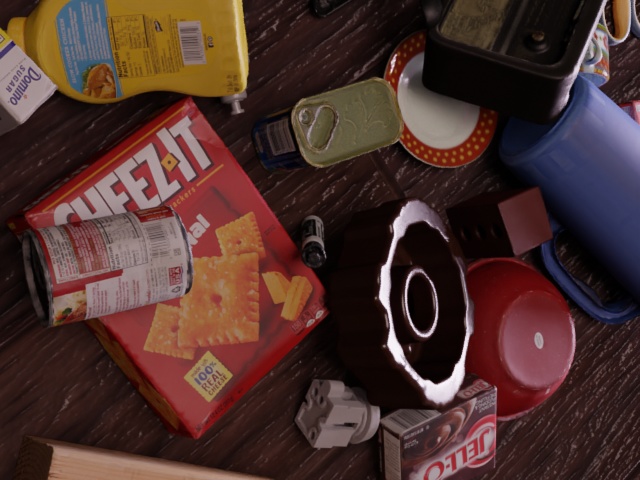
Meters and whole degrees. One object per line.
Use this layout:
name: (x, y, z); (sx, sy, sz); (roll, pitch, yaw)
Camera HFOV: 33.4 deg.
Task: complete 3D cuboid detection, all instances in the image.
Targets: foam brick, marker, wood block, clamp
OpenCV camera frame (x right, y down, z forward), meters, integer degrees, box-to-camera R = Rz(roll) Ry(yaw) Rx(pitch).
foam brick: (0.165, -0.015, 0.982); (0.051, 0.078, 0.053); (-23, 98, -29)
marker: (-0.006, 0.001, 0.867); (0.020, 0.121, 0.020); (0, 103, -1)
wood block: (-0.124, 0.213, 0.805); (0.205, 0.090, 0.091); (17, 79, -27)
clamp: (0.083, -0.245, 0.935); (0.171, 0.120, 0.039); (-54, 152, -21)

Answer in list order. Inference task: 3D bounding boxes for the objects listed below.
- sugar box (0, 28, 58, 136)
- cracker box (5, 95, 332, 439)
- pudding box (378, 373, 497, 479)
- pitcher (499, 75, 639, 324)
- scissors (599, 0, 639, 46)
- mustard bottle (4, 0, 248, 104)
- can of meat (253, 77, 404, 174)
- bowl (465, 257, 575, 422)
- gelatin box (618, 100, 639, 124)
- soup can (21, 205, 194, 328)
sugar box: (-0.269, -0.151, 0.741); (0.176, 0.093, 0.048); (45, 68, -20)
cracker box: (-0.109, 0.021, 0.832); (0.164, 0.072, 0.213); (-41, 106, -24)
pudding box: (0.105, 0.180, 0.946); (0.113, 0.039, 0.090); (-19, 120, -27)
pitcher: (0.280, -0.036, 1.024); (0.242, 0.145, 0.149); (39, 60, -20)
scissors: (0.326, -0.298, 1.120); (0.096, 0.016, 0.202); (12, 82, -30)
mustard bottle: (-0.152, -0.150, 0.792); (0.191, 0.058, 0.096); (-4, 121, 2)
can of meat: (0.004, -0.093, 0.893); (0.101, 0.084, 0.057); (-21, 98, -28)
bowl: (0.186, 0.093, 1.002); (0.161, 0.055, 0.162); (1, 87, -29)
gelatin box: (0.349, -0.103, 1.115); (0.073, 0.030, 0.089); (-8, 92, -29)
soup can: (-0.146, 0.017, 0.735); (0.102, 0.069, 0.068); (-13, 94, -25)
